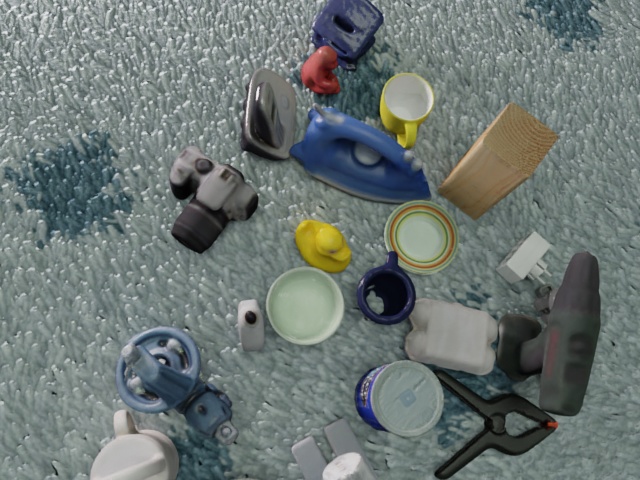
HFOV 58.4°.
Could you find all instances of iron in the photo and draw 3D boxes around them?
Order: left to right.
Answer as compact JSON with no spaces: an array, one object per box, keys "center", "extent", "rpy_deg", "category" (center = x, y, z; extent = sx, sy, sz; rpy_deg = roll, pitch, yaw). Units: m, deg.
[{"center":[0.086,-0.144,0.946],"extent":[0.258,0.141,0.119],"rpy_deg":[24,74,0],"category":"iron"}]

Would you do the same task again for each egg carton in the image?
[{"center":[0.211,0.154,0.920],"extent":[0.150,0.069,0.107],"rpy_deg":[12,74,-4],"category":"egg carton"}]

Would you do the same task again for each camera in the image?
[{"center":[-0.188,-0.059,0.909],"extent":[0.143,0.100,0.137],"rpy_deg":[33,74,2],"category":"camera"}]

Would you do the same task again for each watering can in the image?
[{"center":[-0.243,0.315,0.754],"extent":[0.101,0.194,0.173],"rpy_deg":[-37,82,-15],"category":"watering can"}]

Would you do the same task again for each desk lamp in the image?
[{"center":[0.051,0.359,0.770],"extent":[0.118,0.213,0.203],"rpy_deg":[-28,80,-13],"category":"desk lamp"}]

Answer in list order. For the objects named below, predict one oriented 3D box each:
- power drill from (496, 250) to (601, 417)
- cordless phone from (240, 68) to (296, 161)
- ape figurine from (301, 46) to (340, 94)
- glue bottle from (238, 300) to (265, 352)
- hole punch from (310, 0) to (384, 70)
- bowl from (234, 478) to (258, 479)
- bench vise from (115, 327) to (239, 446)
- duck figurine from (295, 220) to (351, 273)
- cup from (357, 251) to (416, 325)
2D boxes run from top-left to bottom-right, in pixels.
[{"center":[0.346,0.146,0.868],"extent":[0.075,0.208,0.230],"rpy_deg":[10,74,-4],"category":"power drill"},{"center":[-0.080,-0.223,0.922],"extent":[0.094,0.185,0.147],"rpy_deg":[3,75,-6],"category":"cordless phone"},{"center":[0.007,-0.304,1.004],"extent":[0.076,0.092,0.078],"rpy_deg":[12,74,-4],"category":"ape figurine"},{"center":[-0.101,0.119,0.835],"extent":[0.037,0.173,0.078],"rpy_deg":[-8,76,-9],"category":"glue bottle"},{"center":[0.048,-0.380,1.030],"extent":[0.108,0.091,0.101],"rpy_deg":[39,74,4],"category":"hole punch"},{"center":[-0.108,0.420,0.806],"extent":[0.167,0.074,0.167],"rpy_deg":[2,75,-7],"category":"bowl"},{"center":[-0.190,0.190,0.781],"extent":[0.207,0.219,0.121],"rpy_deg":[24,74,0],"category":"bench vise"},{"center":[0.008,0.003,0.925],"extent":[0.104,0.086,0.077],"rpy_deg":[40,74,4],"category":"duck figurine"},{"center":[0.099,0.081,0.912],"extent":[0.091,0.095,0.118],"rpy_deg":[11,74,-4],"category":"cup"}]
